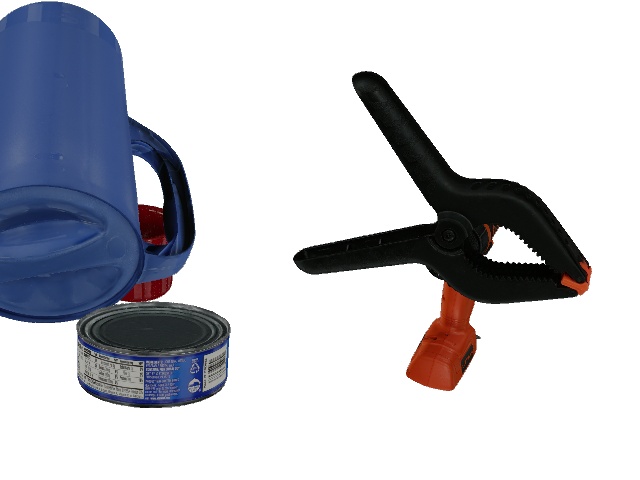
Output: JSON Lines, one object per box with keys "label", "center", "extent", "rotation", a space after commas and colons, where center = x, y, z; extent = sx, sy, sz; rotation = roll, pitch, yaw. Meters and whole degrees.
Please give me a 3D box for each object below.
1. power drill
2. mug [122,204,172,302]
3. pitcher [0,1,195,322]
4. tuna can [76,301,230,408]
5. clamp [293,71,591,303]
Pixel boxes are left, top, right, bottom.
{"label": "power drill", "center": [0.132, 0.051, 1.051], "extent": [0.057, 0.188, 0.184], "rotation": [19, 28, 17]}
{"label": "mug", "center": [-0.213, 0.011, 1.190], "extent": [0.093, 0.081, 0.117], "rotation": [-19, 35, -39]}
{"label": "pitcher", "center": [-0.190, -0.066, 0.793], "extent": [0.145, 0.243, 0.149], "rotation": [-23, -45, 12]}
{"label": "tuna can", "center": [-0.094, 0.063, 0.602], "extent": [0.086, 0.034, 0.086], "rotation": [3, 14, -1]}
{"label": "clamp", "center": [0.091, -0.021, 0.744], "extent": [0.210, 0.165, 0.036], "rotation": [17, 32, 11]}
